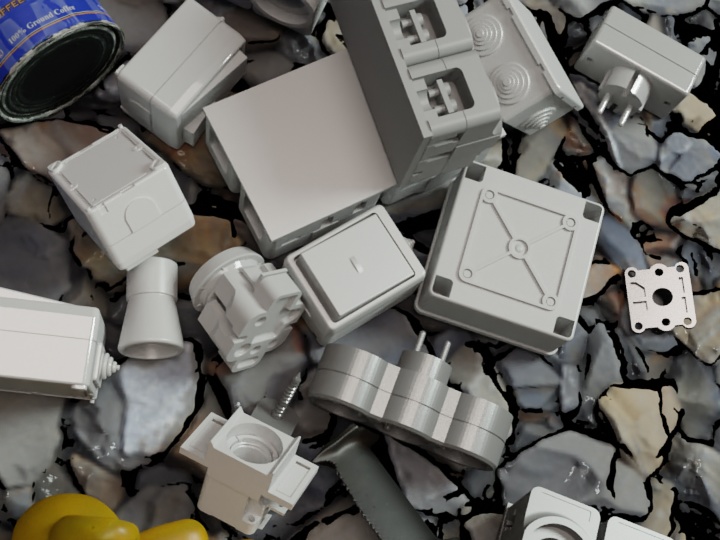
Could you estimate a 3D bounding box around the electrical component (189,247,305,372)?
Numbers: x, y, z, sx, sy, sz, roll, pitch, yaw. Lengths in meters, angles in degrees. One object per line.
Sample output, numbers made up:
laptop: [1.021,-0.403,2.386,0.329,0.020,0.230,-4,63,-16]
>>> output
electrical component: [-0.079,0.022,0.729,0.058,0.078,0.057,-13,55,-47]

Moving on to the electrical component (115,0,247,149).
electrical component: [-0.120,-0.142,0.772,0.061,0.061,0.096,37,72,3]

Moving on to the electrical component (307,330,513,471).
electrical component: [0.040,0.078,0.738,0.138,0.052,0.073,22,72,-2]

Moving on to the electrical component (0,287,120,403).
electrical component: [-0.205,0.050,0.704,0.096,0.061,0.061,7,73,-7]

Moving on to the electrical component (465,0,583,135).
electrical component: [0.116,-0.150,0.793,0.048,0.100,0.099,-30,79,19]

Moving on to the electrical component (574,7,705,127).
electrical component: [0.208,-0.145,0.830,0.083,0.047,0.075,30,72,1]

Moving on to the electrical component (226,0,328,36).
electrical component: [-0.092,-0.240,0.789,0.150,0.089,0.061,24,72,-1]

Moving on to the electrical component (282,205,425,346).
electrical component: [0.000,0.000,0.750,0.096,0.061,0.061,-30,81,-15]

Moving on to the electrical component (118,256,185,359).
electrical component: [-0.142,0.024,0.733,0.044,0.044,0.065,0,69,-9]

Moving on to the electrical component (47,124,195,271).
electrical component: [-0.163,-0.050,0.731,0.062,0.061,0.096,-34,40,-16]

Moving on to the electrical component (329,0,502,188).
electrical component: [0.037,-0.145,0.717,0.062,0.089,0.150,-17,77,-13]

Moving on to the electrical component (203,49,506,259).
electrical component: [-0.006,-0.095,0.777,0.186,0.060,0.105,-25,79,-15]

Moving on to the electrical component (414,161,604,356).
electrical component: [0.107,-0.008,0.771,0.109,0.056,0.108,19,72,-3]

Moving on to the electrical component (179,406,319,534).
electrical component: [-0.074,0.132,0.694,0.081,0.063,0.042,26,31,10]

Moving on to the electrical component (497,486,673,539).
electrical component: [0.129,0.245,0.681,0.105,0.060,0.186,22,60,-2]
